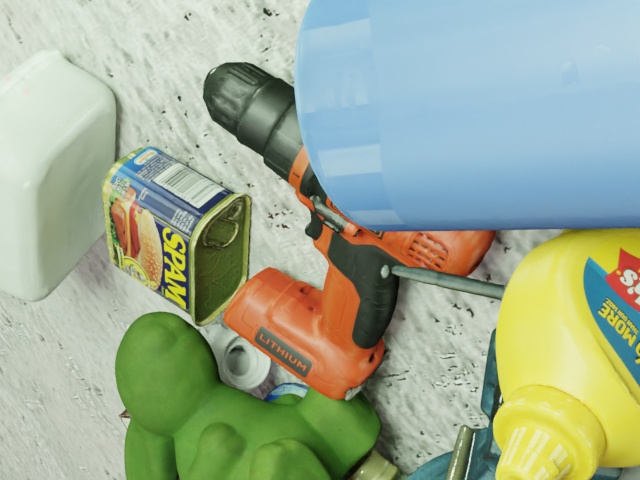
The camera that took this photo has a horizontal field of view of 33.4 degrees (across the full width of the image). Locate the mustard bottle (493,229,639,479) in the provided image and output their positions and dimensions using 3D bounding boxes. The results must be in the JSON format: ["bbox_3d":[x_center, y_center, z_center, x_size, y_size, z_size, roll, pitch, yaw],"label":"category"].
[{"bbox_3d":[0.123,0.035,0.437,0.058,0.191,0.096,-22,108,50],"label":"mustard bottle"}]

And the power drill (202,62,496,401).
[{"bbox_3d":[-0.004,0.001,0.634,0.184,0.057,0.188,35,141,12],"label":"power drill"}]

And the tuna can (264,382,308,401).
[{"bbox_3d":[-0.012,0.148,0.796,0.086,0.033,0.086,25,138,25],"label":"tuna can"}]

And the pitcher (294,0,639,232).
[{"bbox_3d":[0.115,-0.074,0.372,0.243,0.149,0.145,-4,139,33],"label":"pitcher"}]

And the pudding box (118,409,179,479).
[{"bbox_3d":[-0.091,0.152,0.826,0.039,0.089,0.113,-7,119,46],"label":"pudding box"}]

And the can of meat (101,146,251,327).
[{"bbox_3d":[-0.097,-0.005,0.718,0.084,0.057,0.102,31,140,22],"label":"can of meat"}]
